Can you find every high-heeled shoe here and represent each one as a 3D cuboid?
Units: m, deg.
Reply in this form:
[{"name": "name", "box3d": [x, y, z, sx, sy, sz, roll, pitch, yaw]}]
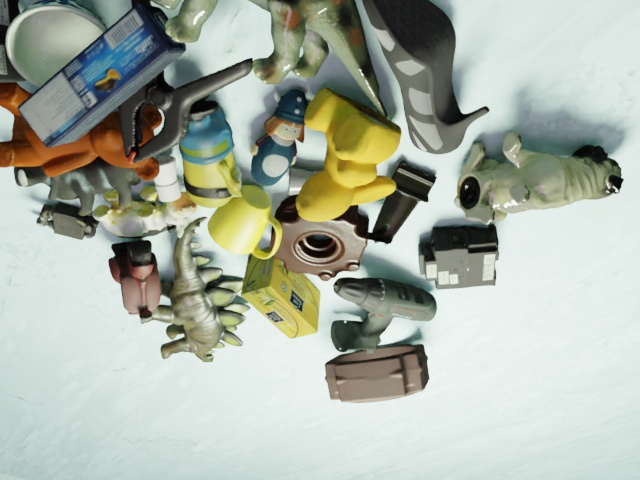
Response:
[{"name": "high-heeled shoe", "box3d": [0.111, -0.211, 0.686, 0.248, 0.086, 0.145, 45, 157, -16]}]

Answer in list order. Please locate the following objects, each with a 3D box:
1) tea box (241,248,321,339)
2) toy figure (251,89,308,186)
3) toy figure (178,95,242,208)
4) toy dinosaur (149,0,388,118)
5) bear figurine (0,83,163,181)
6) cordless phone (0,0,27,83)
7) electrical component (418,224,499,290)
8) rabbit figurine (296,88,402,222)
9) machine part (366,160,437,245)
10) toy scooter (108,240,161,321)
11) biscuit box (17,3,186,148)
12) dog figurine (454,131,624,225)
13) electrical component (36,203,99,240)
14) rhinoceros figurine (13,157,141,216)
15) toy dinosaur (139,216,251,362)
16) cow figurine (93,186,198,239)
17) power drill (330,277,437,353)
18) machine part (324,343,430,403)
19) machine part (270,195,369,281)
[{"name": "tea box", "box3d": [-0.069, 0.102, 1.012, 0.068, 0.098, 0.169, -17, 136, 24]}, {"name": "toy figure", "box3d": [-0.054, -0.143, 0.767, 0.064, 0.058, 0.154, -17, 151, -38]}, {"name": "toy figure", "box3d": [-0.165, -0.126, 0.775, 0.089, 0.082, 0.180, -4, 140, 3]}, {"name": "toy dinosaur", "box3d": [-0.055, -0.282, 0.567, 0.405, 0.131, 0.192, 16, 130, -26]}, {"name": "bear figurine", "box3d": [-0.324, -0.141, 0.730, 0.196, 0.120, 0.132, 7, -178, 5]}, {"name": "cordless phone", "box3d": [-0.457, -0.243, 0.638, 0.184, 0.089, 0.146, 2, 100, 15]}, {"name": "electrical component", "box3d": [0.239, 0.031, 0.935, 0.134, 0.058, 0.114, -3, 136, 9]}, {"name": "rabbit figurine", "box3d": [0.030, -0.102, 0.748, 0.162, 0.122, 0.173, 7, 118, -55]}, {"name": "machine part", "box3d": [0.123, -0.052, 0.844, 0.084, 0.039, 0.138, 20, 114, -24]}, {"name": "toy scooter", "box3d": [-0.316, 0.068, 0.928, 0.075, 0.135, 0.184, -10, -175, -28]}, {"name": "biscuit box", "box3d": [-0.253, -0.189, 0.627, 0.203, 0.063, 0.059, -31, 101, 17]}, {"name": "dog figurine", "box3d": [0.316, -0.077, 0.789, 0.190, 0.121, 0.172, 3, 176, -25]}, {"name": "electrical component", "box3d": [-0.440, -0.030, 0.933, 0.102, 0.045, 0.078, 20, 135, -17]}, {"name": "rhinoceros figurine", "box3d": [-0.373, -0.099, 0.828, 0.190, 0.073, 0.112, -3, 139, 7]}, {"name": "toy dinosaur", "box3d": [-0.243, 0.124, 1.056, 0.199, 0.105, 0.470, -3, 140, 0]}, {"name": "cow figurine", "box3d": [-0.277, -0.037, 0.894, 0.167, 0.068, 0.098, 0, 144, 9]}, {"name": "power drill", "box3d": [0.094, 0.142, 1.047, 0.232, 0.086, 0.207, 8, 136, -23]}, {"name": "machine part", "box3d": [0.123, 0.278, 1.130, 0.202, 0.087, 0.201, -12, 173, 16]}, {"name": "machine part", "box3d": [-0.002, -0.003, 0.919, 0.179, 0.056, 0.179, 3, 138, 3]}]
